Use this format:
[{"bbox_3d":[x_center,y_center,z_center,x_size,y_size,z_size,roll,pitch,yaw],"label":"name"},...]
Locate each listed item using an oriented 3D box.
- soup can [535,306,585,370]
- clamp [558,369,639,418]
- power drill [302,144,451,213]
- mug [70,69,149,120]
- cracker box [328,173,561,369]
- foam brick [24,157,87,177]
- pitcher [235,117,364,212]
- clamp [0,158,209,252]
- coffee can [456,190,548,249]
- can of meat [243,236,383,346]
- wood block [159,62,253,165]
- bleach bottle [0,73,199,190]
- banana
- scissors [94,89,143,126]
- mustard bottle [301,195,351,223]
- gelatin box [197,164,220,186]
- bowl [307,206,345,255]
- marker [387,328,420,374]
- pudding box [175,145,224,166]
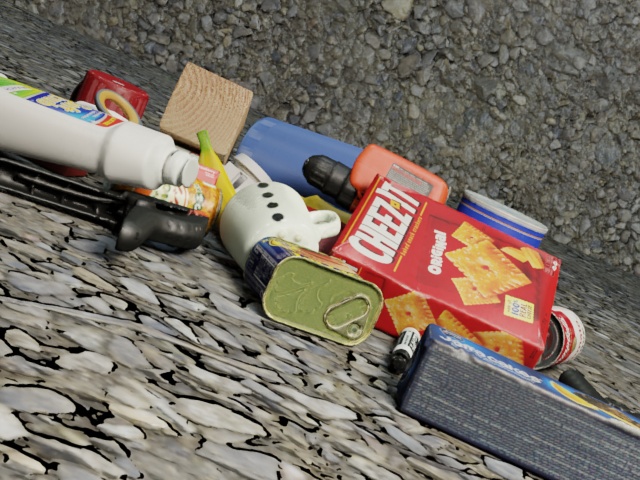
[{"bbox_3d":[0.244,0.105,1.159,0.069,0.068,0.102,29,9,26],"label":"soup can"},{"bbox_3d":[0.272,0.167,0.969,0.120,0.039,0.171,21,12,11],"label":"clamp"},{"bbox_3d":[0.066,-0.057,1.211,0.184,0.057,0.187,27,-5,0],"label":"power drill"},{"bbox_3d":[-0.268,-0.161,1.311,0.117,0.081,0.093,32,12,39],"label":"mug"},{"bbox_3d":[0.120,0.036,1.039,0.214,0.072,0.164,26,35,4],"label":"cracker box"},{"bbox_3d":[-0.266,-0.101,1.065,0.078,0.051,0.053,26,8,10],"label":"foam brick"},{"bbox_3d":[0.012,-0.067,1.416,0.243,0.149,0.144,24,23,20],"label":"pitcher"},{"bbox_3d":[-0.156,-0.018,0.908,0.165,0.036,0.209,27,8,36],"label":"clamp"},{"bbox_3d":[0.180,0.028,1.204,0.103,0.140,0.103,24,9,-4],"label":"coffee can"},{"bbox_3d":[-0.009,0.040,0.907,0.102,0.057,0.084,21,7,-22],"label":"can of meat"},{"bbox_3d":[-0.150,-0.151,1.388,0.091,0.090,0.206,24,-6,-5],"label":"wood block"},{"bbox_3d":[-0.221,-0.093,0.958,0.251,0.068,0.102,17,12,18],"label":"bleach bottle"},{"bbox_3d":[-0.099,-0.038,1.105,0.198,0.037,0.069,-123,-169,-50],"label":"banana"},{"bbox_3d":[-0.179,-0.097,1.163,0.201,0.016,0.096,29,41,-33],"label":"scissors"},{"bbox_3d":[0.028,-0.005,1.247,0.192,0.058,0.096,25,-8,13],"label":"mustard bottle"},{"bbox_3d":[-0.151,-0.061,1.089,0.073,0.030,0.089,21,-19,-19],"label":"gelatin box"},{"bbox_3d":[-0.007,0.001,1.141,0.162,0.055,0.162,24,9,-4],"label":"bowl"},{"bbox_3d":[0.073,0.095,0.920,0.020,0.020,0.121,25,9,6],"label":"marker"},{"bbox_3d":[-0.175,-0.092,1.297,0.113,0.039,0.090,22,8,0],"label":"pudding box"}]
